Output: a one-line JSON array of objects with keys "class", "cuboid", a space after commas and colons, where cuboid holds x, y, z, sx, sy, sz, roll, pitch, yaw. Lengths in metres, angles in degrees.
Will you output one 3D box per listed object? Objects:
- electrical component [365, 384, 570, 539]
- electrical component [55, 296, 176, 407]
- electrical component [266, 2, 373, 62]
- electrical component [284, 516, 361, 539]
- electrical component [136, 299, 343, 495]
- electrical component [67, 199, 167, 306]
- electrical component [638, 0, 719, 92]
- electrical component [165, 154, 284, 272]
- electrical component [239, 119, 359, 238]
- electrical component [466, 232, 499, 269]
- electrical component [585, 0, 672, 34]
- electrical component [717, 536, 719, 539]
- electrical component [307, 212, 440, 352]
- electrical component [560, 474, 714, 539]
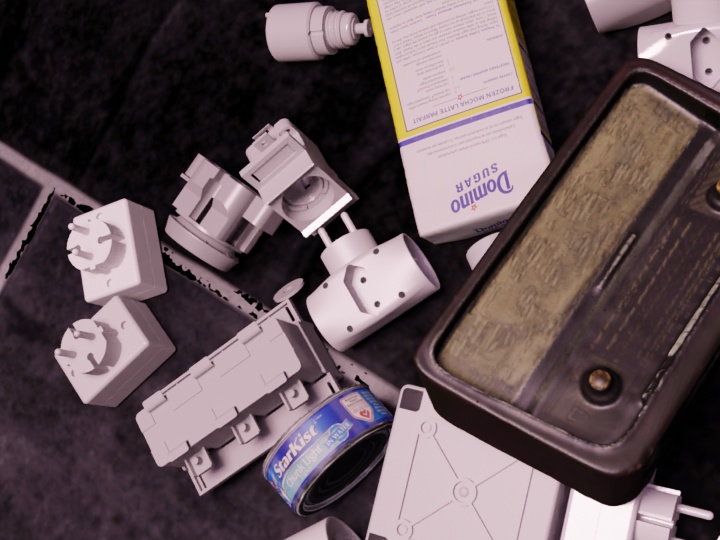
[{"class": "electrical component", "cuboid": [0.070, 0.132, 0.642, 0.109, 0.056, 0.108, 11, 84, 24]}, {"class": "electrical component", "cuboid": [-0.182, 0.055, 0.751, 0.066, 0.077, 0.047, -43, 67, 10]}, {"class": "electrical component", "cuboid": [-0.029, -0.167, 0.753, 0.078, 0.040, 0.040, 2, 80, 23]}, {"class": "electrical component", "cuboid": [-0.016, 0.200, 0.644, 0.064, 0.099, 0.099, -35, 68, 6]}, {"class": "electrical component", "cuboid": [-0.082, 0.083, 0.711, 0.121, 0.063, 0.078, -36, 68, 12]}, {"class": "electrical component", "cuboid": [-0.181, -0.014, 0.765, 0.047, 0.077, 0.065, -18, 73, 18]}, {"class": "electrical component", "cuboid": [0.205, -0.146, 0.639, 0.077, 0.043, 0.079, -3, 108, 22]}, {"class": "electrical component", "cuboid": [-0.098, -0.036, 0.746, 0.078, 0.058, 0.057, 36, 92, 28]}, {"class": "electrical component", "cuboid": [-0.043, -0.064, 0.723, 0.042, 0.081, 0.063, -38, 46, 11]}, {"class": "electrical component", "cuboid": [0.093, 0.009, 0.667, 0.044, 0.044, 0.065, -29, 65, 15]}, {"class": "electrical component", "cuboid": [0.172, -0.199, 0.673, 0.077, 0.043, 0.079, -22, 72, 17]}, {"class": "electrical component", "cuboid": [0.222, 0.155, 0.577, 0.056, 0.050, 0.089, 33, 93, 24]}, {"class": "electrical component", "cuboid": [0.000, 0.000, 0.703, 0.077, 0.043, 0.079, -34, 74, 13]}, {"class": "electrical component", "cuboid": [0.159, 0.139, 0.608, 0.076, 0.047, 0.083, 11, 84, 24]}]
